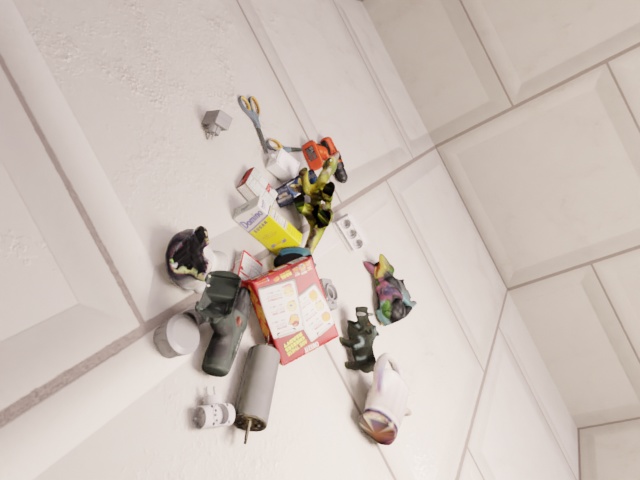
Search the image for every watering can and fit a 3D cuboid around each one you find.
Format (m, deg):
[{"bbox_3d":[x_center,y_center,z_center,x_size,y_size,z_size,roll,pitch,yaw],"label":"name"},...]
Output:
[{"bbox_3d":[0.204,0.482,1.479,0.229,0.104,0.340,-61,141,-42],"label":"watering can"}]

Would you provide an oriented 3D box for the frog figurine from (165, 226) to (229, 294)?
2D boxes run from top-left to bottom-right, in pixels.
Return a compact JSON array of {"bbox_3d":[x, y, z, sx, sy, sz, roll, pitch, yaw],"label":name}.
[{"bbox_3d":[-0.267,0.049,1.126,0.139,0.123,0.157,62,-7,12],"label":"frog figurine"}]

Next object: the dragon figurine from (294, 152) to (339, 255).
[{"bbox_3d":[0.005,-0.079,1.570,0.241,0.122,0.413,34,64,-74],"label":"dragon figurine"}]
